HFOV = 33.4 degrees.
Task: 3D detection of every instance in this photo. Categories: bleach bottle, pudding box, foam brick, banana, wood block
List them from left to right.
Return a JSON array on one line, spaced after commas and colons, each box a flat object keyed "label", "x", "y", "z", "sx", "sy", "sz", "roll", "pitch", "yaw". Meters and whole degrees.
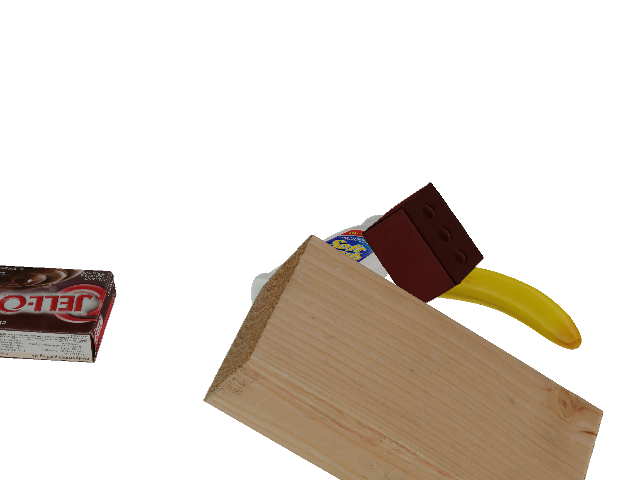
[{"label": "pudding box", "x": -0.241, "y": 0.063, "z": 0.923, "sx": 0.113, "sy": 0.039, "sz": 0.090, "roll": 1, "pitch": 32, "yaw": 1}, {"label": "bleach bottle", "x": 0.029, "y": 0.028, "z": 1.313, "sx": 0.103, "sy": 0.068, "sz": 0.250, "roll": 18, "pitch": 35, "yaw": 29}, {"label": "wood block", "x": 0.049, "y": 0.098, "z": 0.634, "sx": 0.206, "sy": 0.090, "sz": 0.090, "roll": 31, "pitch": -33, "yaw": -8}, {"label": "foam brick", "x": 0.082, "y": 0.005, "z": 0.857, "sx": 0.051, "sy": 0.078, "sz": 0.052, "roll": -34, "pitch": 3, "yaw": 40}, {"label": "banana", "x": 0.175, "y": 0.062, "z": 1.082, "sx": 0.198, "sy": 0.069, "sz": 0.037, "roll": 14, "pitch": -38, "yaw": 26}]
